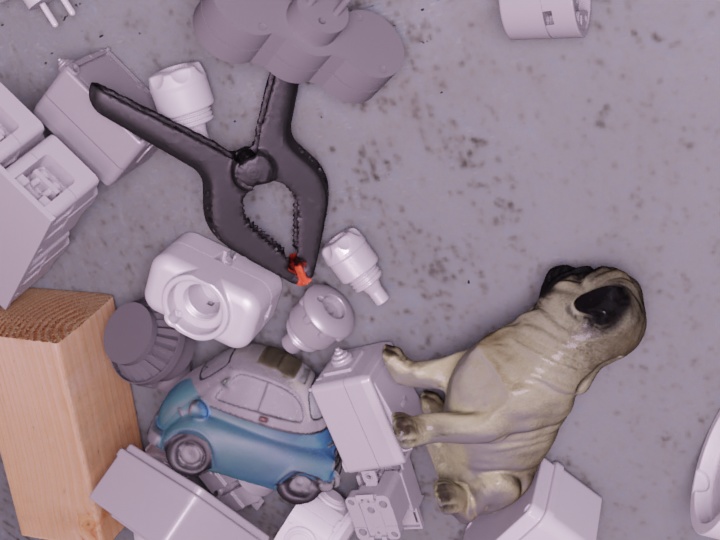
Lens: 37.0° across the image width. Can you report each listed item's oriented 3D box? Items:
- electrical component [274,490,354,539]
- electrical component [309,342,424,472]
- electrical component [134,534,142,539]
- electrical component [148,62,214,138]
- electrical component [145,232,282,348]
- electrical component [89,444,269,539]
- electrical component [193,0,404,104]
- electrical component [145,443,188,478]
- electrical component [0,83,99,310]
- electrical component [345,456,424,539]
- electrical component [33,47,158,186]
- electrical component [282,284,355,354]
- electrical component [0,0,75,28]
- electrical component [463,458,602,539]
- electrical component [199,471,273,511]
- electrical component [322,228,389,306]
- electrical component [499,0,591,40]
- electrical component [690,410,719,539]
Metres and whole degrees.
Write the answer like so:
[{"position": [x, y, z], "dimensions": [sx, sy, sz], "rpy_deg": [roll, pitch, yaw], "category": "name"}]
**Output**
[{"position": [-0.037, 0.223, 0.913], "dimensions": [0.051, 0.080, 0.080], "rpy_deg": [33, 121, 9], "category": "electrical component"}, {"position": [0.008, 0.101, 0.847], "dimensions": [0.061, 0.061, 0.096], "rpy_deg": [-14, 109, 26], "category": "electrical component"}, {"position": [-0.172, 0.231, 0.981], "dimensions": [0.055, 0.055, 0.047], "rpy_deg": [36, 118, 1], "category": "electrical component"}, {"position": [-0.129, -0.121, 0.801], "dimensions": [0.043, 0.043, 0.062], "rpy_deg": [-7, 113, 23], "category": "electrical component"}, {"position": [-0.119, 0.018, 0.855], "dimensions": [0.095, 0.059, 0.053], "rpy_deg": [25, 120, 8], "category": "electrical component"}, {"position": [-0.147, 0.204, 0.880], "dimensions": [0.109, 0.056, 0.108], "rpy_deg": [19, 158, 43], "category": "electrical component"}, {"position": [-0.032, -0.161, 0.700], "dimensions": [0.138, 0.052, 0.074], "rpy_deg": [15, 153, -24], "category": "electrical component"}, {"position": [-0.178, 0.180, 0.953], "dimensions": [0.048, 0.062, 0.048], "rpy_deg": [8, 117, 17], "category": "electrical component"}, {"position": [-0.279, -0.055, 0.843], "dimensions": [0.105, 0.060, 0.186], "rpy_deg": [45, 145, -4], "category": "electrical component"}, {"position": [0.019, 0.186, 0.883], "dimensions": [0.042, 0.063, 0.081], "rpy_deg": [-9, 111, 25], "category": "electrical component"}, {"position": [-0.199, -0.119, 0.817], "dimensions": [0.096, 0.061, 0.061], "rpy_deg": [45, 121, -4], "category": "electrical component"}, {"position": [-0.038, 0.044, 0.848], "dimensions": [0.048, 0.048, 0.062], "rpy_deg": [45, 128, -5], "category": "electrical component"}, {"position": [-0.240, -0.219, 0.795], "dimensions": [0.077, 0.044, 0.079], "rpy_deg": [-24, 105, 28], "category": "electrical component"}, {"position": [0.130, 0.211, 0.845], "dimensions": [0.057, 0.078, 0.113], "rpy_deg": [37, 121, -3], "category": "electrical component"}, {"position": [-0.100, 0.177, 0.934], "dimensions": [0.055, 0.048, 0.066], "rpy_deg": [-29, 102, 37], "category": "electrical component"}, {"position": [0.000, 0.000, 0.817], "dimensions": [0.035, 0.035, 0.061], "rpy_deg": [-30, 104, 29], "category": "electrical component"}, {"position": [0.117, -0.173, 0.680], "dimensions": [0.047, 0.055, 0.055], "rpy_deg": [0, 114, 24], "category": "electrical component"}, {"position": [0.279, 0.141, 0.742], "dimensions": [0.060, 0.108, 0.108], "rpy_deg": [19, 120, 4], "category": "electrical component"}]
